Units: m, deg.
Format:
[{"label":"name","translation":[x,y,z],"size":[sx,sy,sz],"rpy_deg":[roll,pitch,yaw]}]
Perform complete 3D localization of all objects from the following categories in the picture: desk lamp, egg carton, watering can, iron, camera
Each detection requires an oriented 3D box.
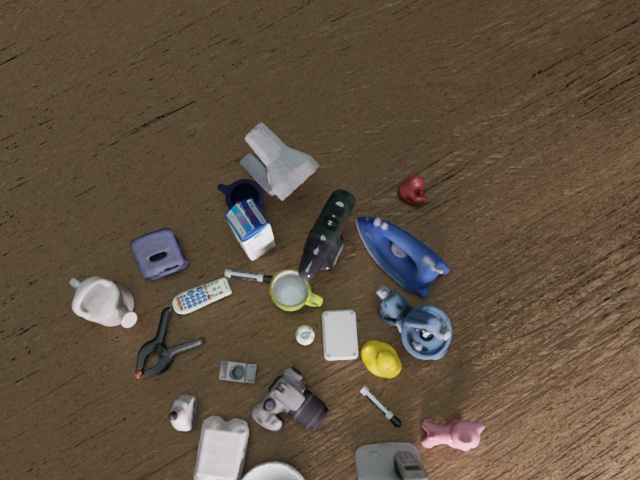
[{"label":"desk lamp","translation":[-0.103,-0.177,1.349],"size":[0.203,0.213,0.118],"rpy_deg":[44,79,9]},{"label":"egg carton","translation":[-0.215,0.467,1.259],"size":[0.107,0.069,0.150],"rpy_deg":[7,76,0]},{"label":"watering can","translation":[-0.483,0.134,1.271],"size":[0.173,0.194,0.101],"rpy_deg":[10,76,1]},{"label":"iron","translation":[0.185,0.013,1.346],"size":[0.258,0.141,0.119],"rpy_deg":[40,78,8]},{"label":"camera","translation":[-0.060,0.373,1.270],"size":[0.136,0.101,0.143],"rpy_deg":[37,78,8]}]

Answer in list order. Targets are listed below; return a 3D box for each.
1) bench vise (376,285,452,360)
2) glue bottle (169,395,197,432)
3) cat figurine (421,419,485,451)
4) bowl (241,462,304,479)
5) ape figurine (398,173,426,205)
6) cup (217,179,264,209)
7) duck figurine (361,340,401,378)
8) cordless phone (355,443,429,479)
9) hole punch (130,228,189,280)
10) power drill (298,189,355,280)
[{"label":"bench vise","translation":[0.205,0.186,1.263],"size":[0.207,0.220,0.121],"rpy_deg":[26,77,5]},{"label":"glue bottle","translation":[-0.298,0.373,1.227],"size":[0.037,0.173,0.078],"rpy_deg":[4,76,0]},{"label":"cat figurine","translation":[0.293,0.429,1.257],"size":[0.128,0.118,0.067],"rpy_deg":[-1,76,-2]},{"label":"bowl","translation":[-0.101,0.563,1.235],"size":[0.167,0.075,0.167],"rpy_deg":[0,76,-1]},{"label":"ape figurine","translation":[0.232,-0.130,1.409],"size":[0.076,0.092,0.078],"rpy_deg":[2,76,-1]},{"label":"cup","translation":[-0.190,-0.095,1.388],"size":[0.117,0.095,0.092],"rpy_deg":[23,76,4]},{"label":"duck figurine","translation":[0.143,0.271,1.309],"size":[0.104,0.086,0.077],"rpy_deg":[39,78,8]},{"label":"cordless phone","translation":[0.151,0.484,1.205],"size":[0.147,0.185,0.094],"rpy_deg":[-5,76,-3]},{"label":"hole punch","translation":[-0.378,0.034,1.352],"size":[0.109,0.091,0.101],"rpy_deg":[-21,77,-6]},{"label":"power drill","translation":[0.012,0.005,1.309],"size":[0.075,0.208,0.230],"rpy_deg":[23,76,5]}]
